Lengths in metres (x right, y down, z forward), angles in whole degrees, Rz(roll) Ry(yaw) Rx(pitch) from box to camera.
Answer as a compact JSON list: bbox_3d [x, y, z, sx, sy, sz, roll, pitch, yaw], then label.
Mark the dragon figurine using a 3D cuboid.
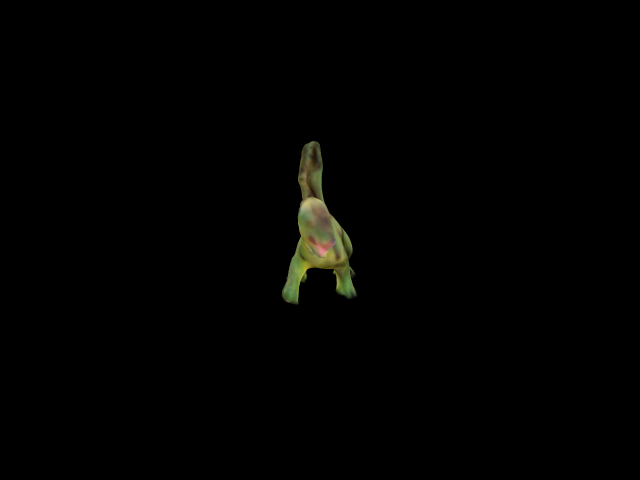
[{"bbox_3d":[0.003,-0.043,0.850,0.122,0.239,0.416,0,19,0],"label":"dragon figurine"}]
